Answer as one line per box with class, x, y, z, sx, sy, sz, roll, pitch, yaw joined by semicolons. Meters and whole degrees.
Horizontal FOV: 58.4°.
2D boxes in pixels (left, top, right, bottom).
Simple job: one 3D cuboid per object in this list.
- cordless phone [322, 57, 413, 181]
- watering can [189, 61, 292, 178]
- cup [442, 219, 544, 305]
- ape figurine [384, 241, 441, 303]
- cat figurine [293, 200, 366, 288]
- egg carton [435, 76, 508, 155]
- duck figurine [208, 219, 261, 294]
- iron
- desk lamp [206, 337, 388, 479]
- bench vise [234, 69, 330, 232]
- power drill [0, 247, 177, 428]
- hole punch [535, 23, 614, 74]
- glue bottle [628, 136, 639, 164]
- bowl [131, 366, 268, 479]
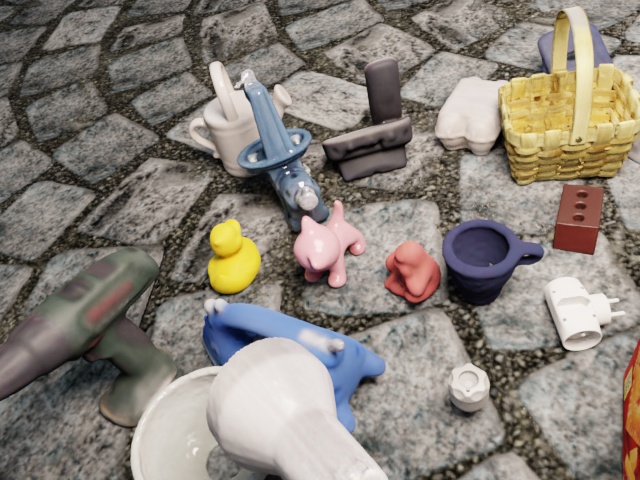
cordless phone;0.068;-0.196;0.899;0.147;0.185;0.094;-18;46;-2
watering can;-0.136;-0.212;0.962;0.173;0.194;0.100;-30;48;-13
cup;0.213;0.035;0.712;0.117;0.095;0.091;-1;48;14
ape figurine;0.117;0.035;0.739;0.076;0.092;0.077;-11;47;5
cat figurine;0.007;0.003;0.780;0.067;0.118;0.128;12;53;25
egg carton;0.257;-0.207;0.940;0.107;0.069;0.150;16;54;27
duck figurine;-0.132;0.018;0.825;0.077;0.086;0.104;-1;48;14
iron;-0.061;0.122;0.673;0.257;0.142;0.119;16;54;27
desk lamp;0.005;0.213;0.522;0.118;0.214;0.202;-37;50;-18
bench vise;-0.050;-0.137;0.852;0.122;0.220;0.206;-39;50;-20
power drill;-0.257;0.130;0.671;0.075;0.209;0.230;13;53;25
hole punch;0.430;-0.301;0.965;0.108;0.091;0.101;-15;46;1
glue bottle;0.465;-0.179;0.788;0.037;0.173;0.078;-29;48;-12
bowl;-0.117;0.230;0.635;0.167;0.075;0.167;-7;47;8
